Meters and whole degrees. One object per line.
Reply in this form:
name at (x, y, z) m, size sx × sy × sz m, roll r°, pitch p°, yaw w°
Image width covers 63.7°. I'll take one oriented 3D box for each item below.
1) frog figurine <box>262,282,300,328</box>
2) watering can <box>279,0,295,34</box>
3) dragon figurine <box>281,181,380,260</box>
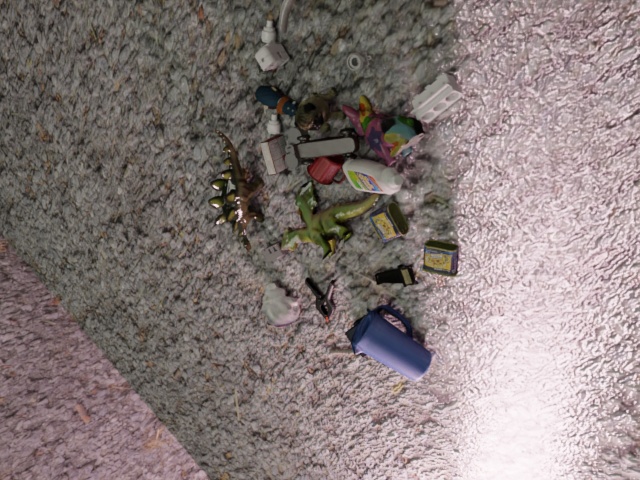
frog figurine at (-0.149, 0.236, 1.901) m, size 0.137 × 0.123 × 0.158 m, roll -11°, pitch 99°, yaw 4°
watering can at (-0.061, -0.742, 1.361) m, size 0.224 × 0.105 × 0.343 m, roll 1°, pitch 111°, yaw 35°
dragon figurine at (0.005, -0.083, 1.651) m, size 0.245 × 0.123 × 0.403 m, roll 50°, pitch 122°, yaw 16°
